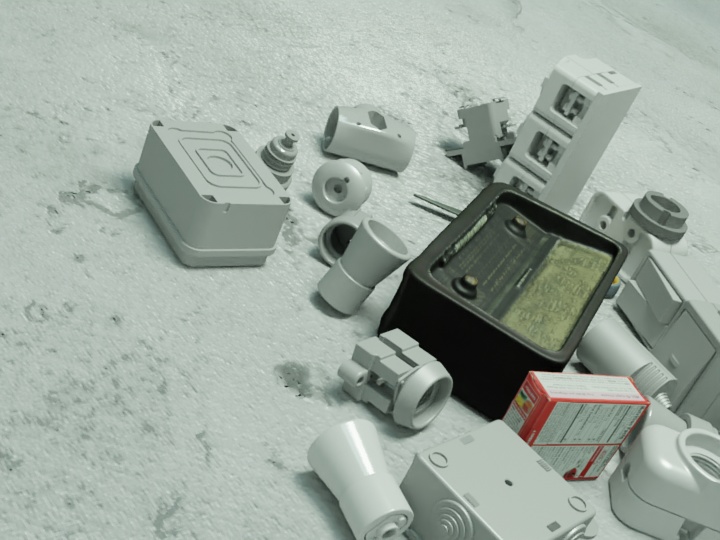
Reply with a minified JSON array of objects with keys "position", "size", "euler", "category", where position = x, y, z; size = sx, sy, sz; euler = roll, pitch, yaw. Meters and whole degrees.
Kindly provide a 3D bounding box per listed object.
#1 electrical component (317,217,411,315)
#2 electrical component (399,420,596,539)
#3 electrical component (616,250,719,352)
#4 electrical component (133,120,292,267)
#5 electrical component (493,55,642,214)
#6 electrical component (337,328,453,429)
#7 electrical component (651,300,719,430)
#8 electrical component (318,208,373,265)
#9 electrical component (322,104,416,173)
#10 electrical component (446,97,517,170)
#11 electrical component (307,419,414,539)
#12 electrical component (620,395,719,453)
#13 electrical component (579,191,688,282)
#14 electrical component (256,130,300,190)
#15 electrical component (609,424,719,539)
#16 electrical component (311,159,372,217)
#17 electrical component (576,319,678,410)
[{"position":[0.000,0.000,0.778],"size":[0.044,0.065,0.044],"euler":[36,19,-15],"category":"electrical component"},{"position":[0.078,0.140,0.630],"size":[0.100,0.048,0.100],"euler":[-12,46,-46],"category":"electrical component"},{"position":[0.267,0.027,0.931],"size":[0.061,0.061,0.096],"euler":[11,32,-22],"category":"electrical component"},{"position":[-0.112,-0.057,0.797],"size":[0.078,0.057,0.113],"euler":[-1,39,-37],"category":"electrical component"},{"position":[0.190,-0.123,1.025],"size":[0.062,0.150,0.089],"euler":[39,33,22],"category":"electrical component"},{"position":[0.027,0.072,0.705],"size":[0.055,0.048,0.066],"euler":[34,30,30],"category":"electrical component"},{"position":[0.269,0.068,0.832],"size":[0.061,0.096,0.061],"euler":[10,33,-22],"category":"electrical component"},{"position":[-0.007,-0.026,0.843],"size":[0.040,0.040,0.046],"euler":[28,24,5],"category":"electrical component"},{"position":[0.006,-0.131,1.013],"size":[0.077,0.043,0.079],"euler":[14,32,-18],"category":"electrical component"},{"position":[0.128,-0.138,1.079],"size":[0.081,0.063,0.042],"euler":[-7,9,38],"category":"electrical component"},{"position":[0.002,0.123,0.611],"size":[0.044,0.044,0.065],"euler":[1,42,-35],"category":"electrical component"},{"position":[0.220,0.120,0.768],"size":[0.055,0.045,0.045],"euler":[24,30,-2],"category":"electrical component"},{"position":[0.264,-0.031,1.030],"size":[0.059,0.053,0.095],"euler":[1,37,-34],"category":"electrical component"},{"position":[-0.071,-0.079,0.847],"size":[0.040,0.078,0.040],"euler":[24,38,-20],"category":"electrical component"},{"position":[0.223,0.146,0.714],"size":[0.095,0.059,0.053],"euler":[22,30,-4],"category":"electrical component"},{"position":[-0.009,-0.073,0.912],"size":[0.048,0.048,0.062],"euler":[31,24,11],"category":"electrical component"},{"position":[0.208,0.080,0.824],"size":[0.043,0.043,0.081],"euler":[-3,39,-38],"category":"electrical component"}]
